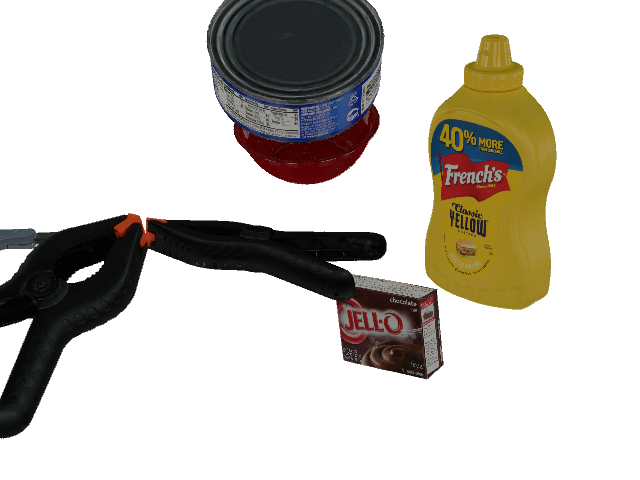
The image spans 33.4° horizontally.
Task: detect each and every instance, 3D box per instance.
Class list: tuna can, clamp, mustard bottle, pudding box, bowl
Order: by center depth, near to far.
[{"bbox_3d":[-0.012,-0.090,0.526,0.086,0.086,0.034,0,-34,0],"label":"tuna can"},{"bbox_3d":[-0.186,0.039,0.689,0.120,0.039,0.171,27,53,19],"label":"clamp"},{"bbox_3d":[0.122,-0.051,0.766,0.058,0.192,0.096,-22,31,-40],"label":"mustard bottle"},{"bbox_3d":[-0.051,0.010,0.904,0.210,0.036,0.164,7,12,5],"label":"clamp"},{"bbox_3d":[0.071,0.088,1.115,0.114,0.090,0.039,7,24,37],"label":"pudding box"},{"bbox_3d":[-0.014,-0.111,1.189,0.162,0.055,0.162,-3,38,2],"label":"bowl"}]

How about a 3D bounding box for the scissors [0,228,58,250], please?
[{"bbox_3d":[-0.257,0.006,0.871,0.202,0.016,0.096,5,24,7],"label":"scissors"}]
